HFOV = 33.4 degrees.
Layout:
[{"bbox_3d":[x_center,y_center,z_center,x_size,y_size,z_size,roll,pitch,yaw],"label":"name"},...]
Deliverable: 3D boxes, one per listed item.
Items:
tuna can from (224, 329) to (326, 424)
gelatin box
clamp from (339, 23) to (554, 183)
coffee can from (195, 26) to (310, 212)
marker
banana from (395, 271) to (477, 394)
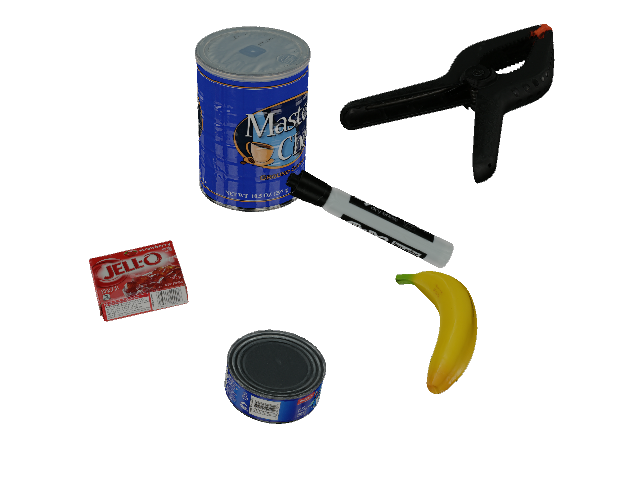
[{"bbox_3d":[-0.040,0.118,0.923,0.086,0.034,0.086,7,35,-5],"label":"tuna can"},{"bbox_3d":[-0.186,0.040,1.090,0.089,0.030,0.073,-12,41,-12],"label":"gelatin box"},{"bbox_3d":[0.144,-0.127,0.936,0.209,0.036,0.165,-33,44,-22],"label":"clamp"},{"bbox_3d":[-0.063,-0.112,0.986,0.103,0.140,0.103,2,35,-1],"label":"coffee can"},{"bbox_3d":[0.032,-0.015,0.711,0.121,0.020,0.020,26,-6,-11],"label":"marker"},{"bbox_3d":[0.127,0.084,1.085,0.070,0.037,0.198,-29,28,10],"label":"banana"}]
